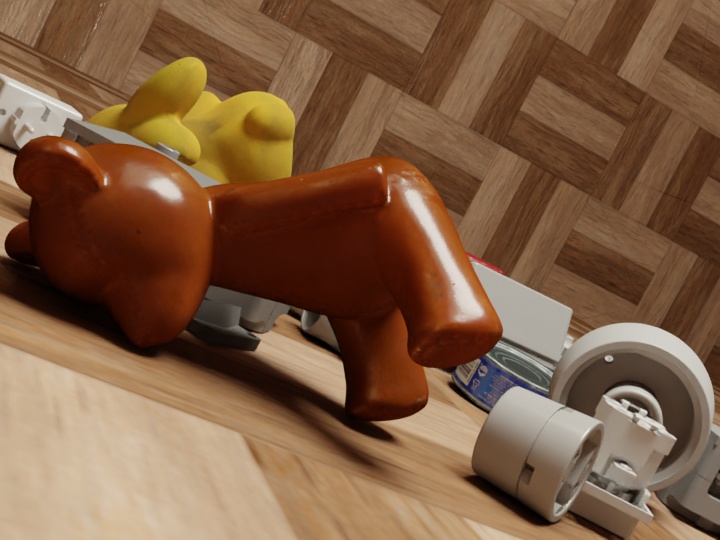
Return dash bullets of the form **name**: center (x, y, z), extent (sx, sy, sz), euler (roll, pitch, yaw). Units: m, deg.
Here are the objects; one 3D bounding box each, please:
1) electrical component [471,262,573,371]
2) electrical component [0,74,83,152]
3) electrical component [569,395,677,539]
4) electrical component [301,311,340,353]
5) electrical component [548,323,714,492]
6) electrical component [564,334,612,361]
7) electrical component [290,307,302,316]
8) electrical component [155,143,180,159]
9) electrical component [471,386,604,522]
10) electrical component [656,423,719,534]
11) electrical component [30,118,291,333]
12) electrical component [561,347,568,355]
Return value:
- **electrical component**: center (0.098, 0.040, 0.888), extent (0.109, 0.056, 0.109), euler (25, -16, -25)
- **electrical component**: center (-0.254, -0.112, 0.834), extent (0.066, 0.047, 0.077), euler (24, 6, -33)
- **electrical component**: center (0.141, 0.106, 0.595), extent (0.042, 0.063, 0.081), euler (26, 5, 1)
- **electrical component**: center (0.009, 0.040, 0.687), extent (0.077, 0.044, 0.079), euler (25, 5, -20)
- **electrical component**: center (0.173, 0.091, 0.691), extent (0.108, 0.108, 0.060), euler (28, 11, 11)
- **electrical component**: center (0.202, 0.096, 1.015), extent (0.186, 0.060, 0.105), euler (27, 5, -1)
- **electrical component**: center (-0.046, 0.008, 0.749), extent (0.065, 0.044, 0.044), euler (33, 6, 11)
- **electrical component**: center (-0.149, -0.059, 0.762), extent (0.043, 0.062, 0.043), euler (27, 5, -3)
- **electrical component**: center (0.089, 0.090, 0.540), extent (0.047, 0.055, 0.055), euler (26, 4, 27)
- **electrical component**: center (0.292, 0.168, 0.758), extent (0.150, 0.061, 0.089), euler (27, 5, 0)
- **electrical component**: center (-0.107, -0.026, 0.643), extent (0.150, 0.061, 0.089), euler (28, 6, 7)
- **electrical component**: center (0.177, 0.088, 0.883), extent (0.047, 0.075, 0.083), euler (26, 5, -11)
